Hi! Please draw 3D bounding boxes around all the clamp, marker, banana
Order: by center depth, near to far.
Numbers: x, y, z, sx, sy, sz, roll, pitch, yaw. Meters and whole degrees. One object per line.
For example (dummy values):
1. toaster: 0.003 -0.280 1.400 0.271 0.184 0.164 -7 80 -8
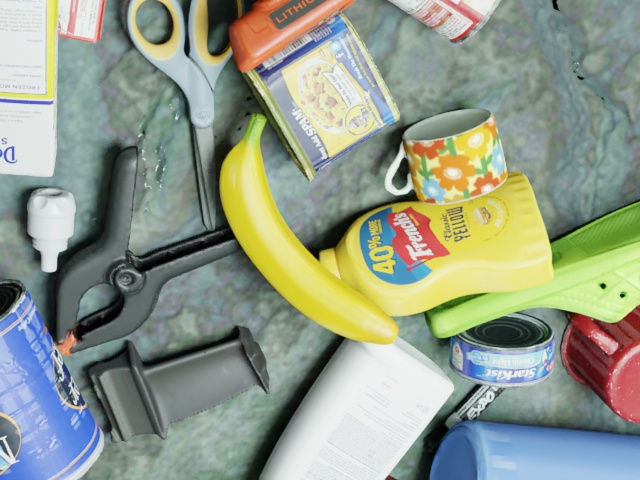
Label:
1. banana: -0.020 0.006 0.792 0.070 0.037 0.198 -32 93 35
2. clamp: -0.152 0.012 0.812 0.171 0.039 0.120 -41 110 5
3. marker: 0.137 0.143 0.931 0.020 0.020 0.121 40 97 -22

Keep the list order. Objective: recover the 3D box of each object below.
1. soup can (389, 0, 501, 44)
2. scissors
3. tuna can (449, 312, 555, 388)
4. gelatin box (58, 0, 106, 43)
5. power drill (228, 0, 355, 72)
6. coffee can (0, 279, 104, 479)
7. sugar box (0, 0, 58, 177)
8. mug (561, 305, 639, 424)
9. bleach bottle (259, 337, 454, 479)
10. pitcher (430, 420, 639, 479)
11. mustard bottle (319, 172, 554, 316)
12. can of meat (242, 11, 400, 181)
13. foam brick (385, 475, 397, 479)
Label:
1. soup can: 0.076 -0.196 0.771 0.102 0.068 0.068 28 101 -19
2. scissors: -0.106 -0.104 0.790 0.096 0.016 0.202 6 109 -21
3. tuna can: 0.150 0.088 0.879 0.086 0.086 0.034 -4 109 -11
4. gelatin box: -0.192 -0.181 0.740 0.089 0.030 0.073 8 106 -14
5. power drill: -0.071 -0.211 0.713 0.184 0.057 0.187 -33 97 -6
6. coffee can: -0.237 0.115 0.796 0.103 0.103 0.140 -23 112 -4
7. sugar box: -0.223 -0.127 0.715 0.093 0.048 0.176 4 131 -11
8. mug: 0.257 0.097 0.907 0.117 0.081 0.093 40 97 -21
9. bleach bottle: -0.003 0.189 0.885 0.102 0.068 0.251 35 96 -21
10. pitcher: 0.218 0.232 0.916 0.242 0.145 0.149 11 73 -18
11. mustard bottle: 0.077 0.010 0.827 0.192 0.096 0.058 -14 141 7
12. can of meat: 0.000 -0.109 0.788 0.084 0.057 0.102 -32 120 -2
13. foam brick: 0.067 0.247 0.936 0.078 0.051 0.053 33 100 -20
